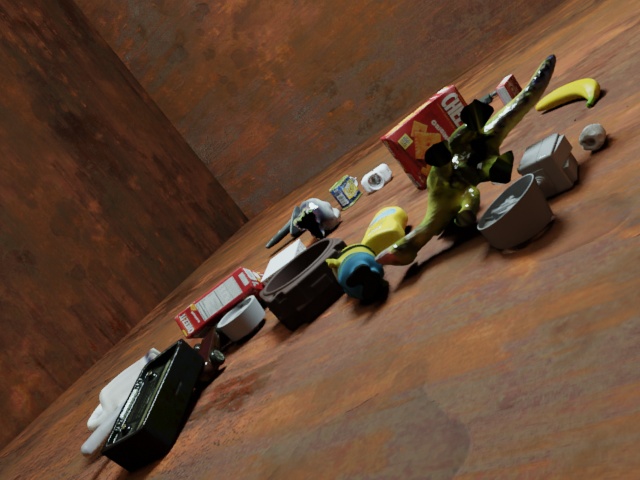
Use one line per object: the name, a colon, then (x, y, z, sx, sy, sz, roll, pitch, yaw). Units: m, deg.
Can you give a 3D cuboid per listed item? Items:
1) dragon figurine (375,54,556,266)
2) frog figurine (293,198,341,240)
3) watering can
dragon figurine: (0.240, -0.108, 0.859, 0.414, 0.123, 0.239, -46, -10, -12)
frog figurine: (0.005, -0.081, 1.619, 0.137, 0.121, 0.162, 7, 24, 28)
watering can: (-0.433, 0.362, 1.177, 0.226, 0.103, 0.347, -39, 11, -14)
